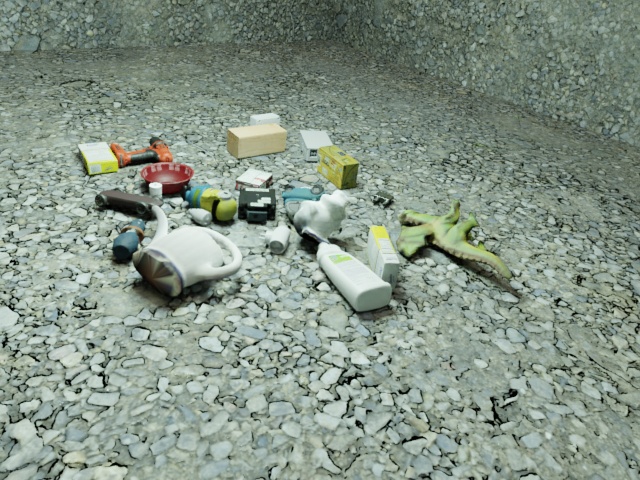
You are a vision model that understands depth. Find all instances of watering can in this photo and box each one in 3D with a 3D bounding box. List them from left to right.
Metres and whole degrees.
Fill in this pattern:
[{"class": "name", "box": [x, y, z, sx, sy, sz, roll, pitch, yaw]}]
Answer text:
[{"class": "watering can", "box": [-0.355, 0.021, 1.250, 0.350, 0.102, 0.228, 25, 36, 26]}]

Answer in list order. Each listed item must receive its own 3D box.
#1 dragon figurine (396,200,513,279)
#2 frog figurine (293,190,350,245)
[{"class": "dragon figurine", "box": [0.338, 0.008, 1.457, 0.243, 0.119, 0.419, -15, 32, -4]}, {"class": "frog figurine", "box": [0.004, -0.072, 1.424, 0.136, 0.161, 0.122, 30, -14, -27]}]
